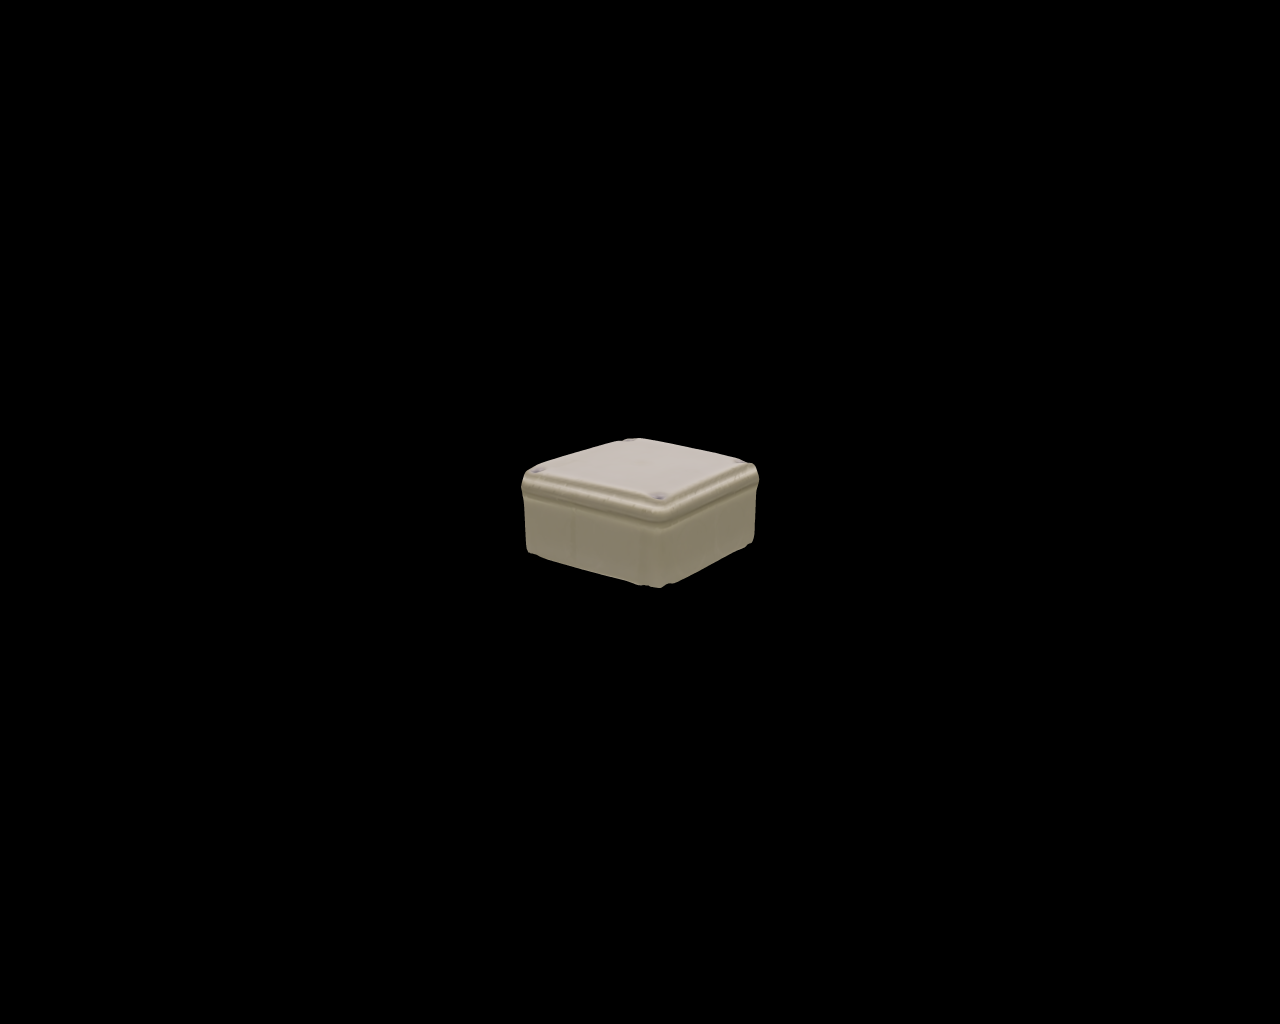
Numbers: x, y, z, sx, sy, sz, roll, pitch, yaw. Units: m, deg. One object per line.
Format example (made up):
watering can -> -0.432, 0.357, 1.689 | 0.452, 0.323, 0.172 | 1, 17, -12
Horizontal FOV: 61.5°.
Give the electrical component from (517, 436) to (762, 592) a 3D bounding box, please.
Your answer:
electrical component -> 0.001, -0.003, 0.650 | 0.109, 0.056, 0.109 | 14, 22, 36
